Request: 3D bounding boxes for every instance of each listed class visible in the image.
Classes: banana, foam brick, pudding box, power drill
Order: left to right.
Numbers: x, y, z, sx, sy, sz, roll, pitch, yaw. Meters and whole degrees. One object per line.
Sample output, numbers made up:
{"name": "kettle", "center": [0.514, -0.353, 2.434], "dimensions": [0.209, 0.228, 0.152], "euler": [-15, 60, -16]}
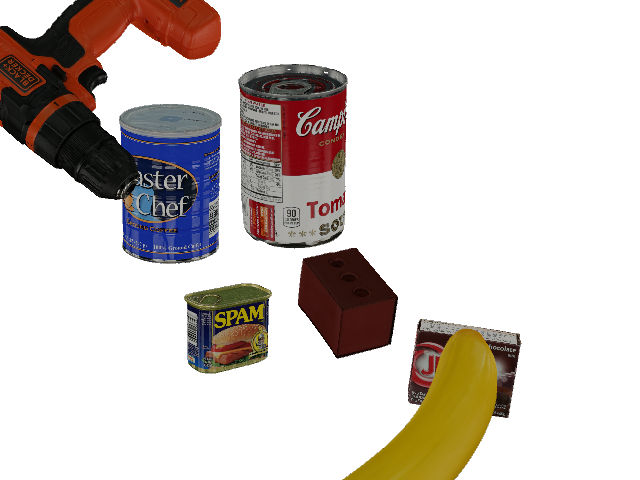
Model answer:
{"name": "power drill", "center": [-0.165, -0.135, 0.830], "dimensions": [0.187, 0.184, 0.057], "euler": [-43, -12, -32]}
{"name": "foam brick", "center": [0.022, 0.050, 0.881], "dimensions": [0.052, 0.051, 0.078], "euler": [-12, 37, -23]}
{"name": "banana", "center": [0.048, 0.105, 0.562], "dimensions": [0.070, 0.037, 0.197], "euler": [19, 40, 37]}
{"name": "pudding box", "center": [0.156, 0.139, 1.164], "dimensions": [0.113, 0.090, 0.039], "euler": [7, 22, 5]}

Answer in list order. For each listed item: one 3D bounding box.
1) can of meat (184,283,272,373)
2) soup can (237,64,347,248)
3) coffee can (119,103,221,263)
{"name": "can of meat", "center": [-0.108, 0.103, 1.252], "dimensions": [0.101, 0.084, 0.058], "euler": [-9, 18, -37]}
{"name": "soup can", "center": [-0.017, -0.054, 0.682], "dimensions": [0.068, 0.102, 0.068], "euler": [0, 24, 0]}
{"name": "coffee can", "center": [-0.154, -0.060, 1.102], "dimensions": [0.103, 0.140, 0.103], "euler": [3, 22, -1]}
